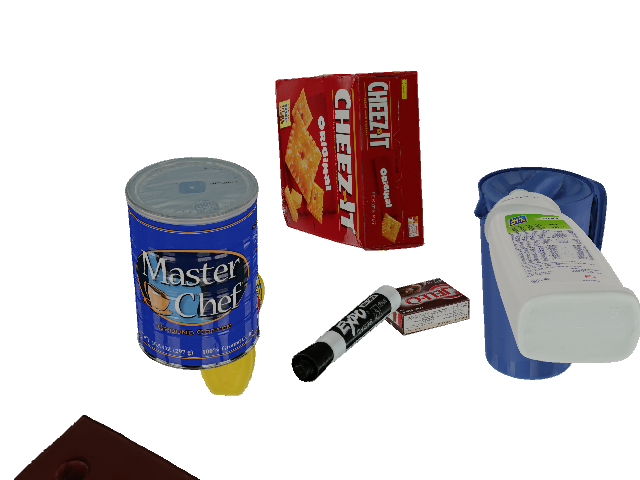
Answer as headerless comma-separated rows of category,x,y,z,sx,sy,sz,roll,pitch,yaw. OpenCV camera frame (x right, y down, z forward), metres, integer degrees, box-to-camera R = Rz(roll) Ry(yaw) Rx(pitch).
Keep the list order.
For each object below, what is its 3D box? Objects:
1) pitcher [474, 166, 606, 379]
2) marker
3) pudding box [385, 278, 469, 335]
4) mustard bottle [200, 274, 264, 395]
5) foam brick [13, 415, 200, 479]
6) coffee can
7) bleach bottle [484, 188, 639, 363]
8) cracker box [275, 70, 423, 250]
pitcher,0.265,0.038,1.292,0.149,0.243,0.145,3,24,14
marker,0.017,0.058,0.673,0.020,0.020,0.120,0,19,31
pudding box,0.149,0.096,1.566,0.113,0.039,0.090,-14,22,-19
mustard bottle,-0.094,0.079,1.172,0.058,0.096,0.191,1,27,1
foam brick,-0.083,0.121,0.442,0.078,0.051,0.052,22,45,26
coffee can,-0.101,0.018,0.859,0.103,0.140,0.103,1,30,-1
bleach bottle,0.205,0.016,0.954,0.102,0.068,0.251,0,26,2
cracker box,0.023,-0.084,1.068,0.072,0.164,0.214,-7,9,-21
